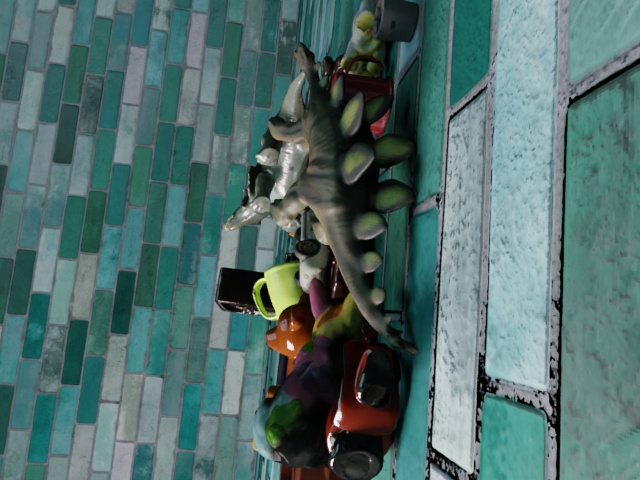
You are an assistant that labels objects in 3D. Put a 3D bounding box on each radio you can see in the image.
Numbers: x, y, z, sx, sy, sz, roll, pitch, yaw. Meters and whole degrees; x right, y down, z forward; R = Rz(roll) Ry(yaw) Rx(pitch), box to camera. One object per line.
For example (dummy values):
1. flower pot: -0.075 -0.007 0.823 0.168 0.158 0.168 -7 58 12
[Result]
1. radio: -0.090 0.115 1.083 0.131 0.230 0.073 110 168 -72

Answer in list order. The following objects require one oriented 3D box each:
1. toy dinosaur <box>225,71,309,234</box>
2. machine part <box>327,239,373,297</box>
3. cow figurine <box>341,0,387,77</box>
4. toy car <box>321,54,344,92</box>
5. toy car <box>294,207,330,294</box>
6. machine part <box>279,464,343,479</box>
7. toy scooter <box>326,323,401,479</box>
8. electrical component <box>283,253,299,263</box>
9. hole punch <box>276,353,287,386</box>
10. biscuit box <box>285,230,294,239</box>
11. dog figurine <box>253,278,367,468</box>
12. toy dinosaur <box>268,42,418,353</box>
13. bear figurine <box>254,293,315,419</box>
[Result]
1. toy dinosaur: -0.066 -0.160 1.010 0.192 0.131 0.404 -100 28 -51
2. machine part: 0.039 0.052 0.856 0.179 0.056 0.179 -174 89 -83
3. cow figurine: 0.072 -0.305 0.844 0.167 0.068 0.098 115 165 -55
4. toy car: 0.036 -0.256 0.985 0.202 0.089 0.053 107 166 -57
5. toy car: -0.013 0.003 0.866 0.202 0.056 0.073 -91 3 -53
6. machine part: -0.016 0.384 0.881 0.201 0.087 0.200 -138 54 -81
7. toy scooter: 0.051 0.175 0.621 0.135 0.075 0.183 -86 5 -60
8. electrical component: -0.018 0.095 0.998 0.058 0.115 0.134 107 167 -71
9. hole punch: -0.018 0.241 1.057 0.116 0.092 0.142 -10 -75 -67
10. biscuit box: -0.046 -0.043 1.245 0.202 0.063 0.059 61 -143 -70
11. dog figurine: -0.001 0.164 0.712 0.191 0.109 0.219 2 -86 -54
12. toy dinosaur: 0.026 -0.074 0.689 0.198 0.105 0.471 -35 60 47
13. bear figurine: -0.047 0.189 0.833 0.120 0.132 0.195 -58 -45 -74
